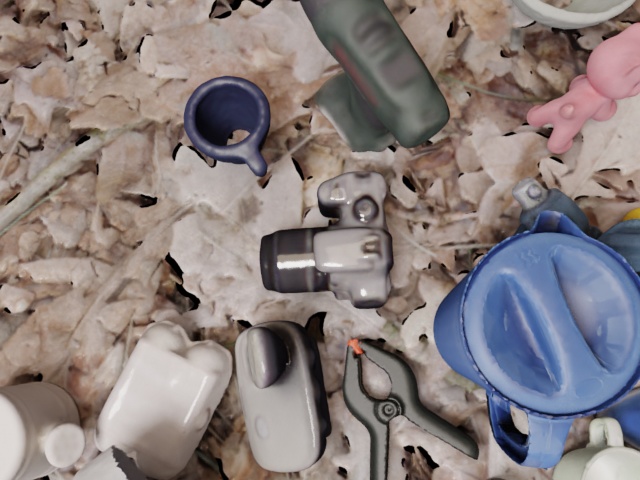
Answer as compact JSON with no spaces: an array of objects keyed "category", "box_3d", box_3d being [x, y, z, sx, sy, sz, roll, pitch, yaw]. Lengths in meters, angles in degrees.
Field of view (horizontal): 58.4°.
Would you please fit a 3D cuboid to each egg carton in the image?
[{"category":"egg carton","box_3d":[-0.161,0.166,0.597,0.107,0.069,0.150,24,81,7]}]

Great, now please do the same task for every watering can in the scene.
[{"category":"watering can","box_3d":[-0.308,0.187,0.536,0.173,0.194,0.101,-22,79,-1]}]

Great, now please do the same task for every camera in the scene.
[{"category":"camera","box_3d":[0.006,0.002,0.604,0.136,0.101,0.143,-4,79,2]}]

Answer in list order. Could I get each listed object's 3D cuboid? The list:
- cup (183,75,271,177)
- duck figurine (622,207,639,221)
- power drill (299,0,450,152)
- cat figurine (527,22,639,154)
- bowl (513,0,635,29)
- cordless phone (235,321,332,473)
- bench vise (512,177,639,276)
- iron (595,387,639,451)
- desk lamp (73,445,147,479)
[{"category":"cup","box_3d":[-0.087,-0.110,0.633,0.092,0.095,0.117,-33,79,-4]},{"category":"duck figurine","box_3d":[0.376,-0.006,0.595,0.104,0.086,0.077,18,81,6]},{"category":"power drill","box_3d":[0.037,-0.178,0.582,0.075,0.208,0.229,-37,80,-4]},{"category":"cat figurine","box_3d":[0.298,-0.166,0.613,0.128,0.118,0.067,-39,80,-5]},{"category":"bowl","box_3d":[0.285,-0.311,0.664,0.167,0.075,0.167,0,79,3]},{"category":"cordless phone","box_3d":[-0.043,0.147,0.535,0.094,0.185,0.147,-15,79,0]},{"category":"bench vise","box_3d":[0.266,0.022,0.527,0.207,0.220,0.121,25,81,7]},{"category":"iron","box_3d":[0.413,0.183,0.529,0.258,0.141,0.119,4,79,4]},{"category":"desk lamp","box_3d":[-0.200,0.278,0.504,0.203,0.213,0.118,-40,80,-5]}]
